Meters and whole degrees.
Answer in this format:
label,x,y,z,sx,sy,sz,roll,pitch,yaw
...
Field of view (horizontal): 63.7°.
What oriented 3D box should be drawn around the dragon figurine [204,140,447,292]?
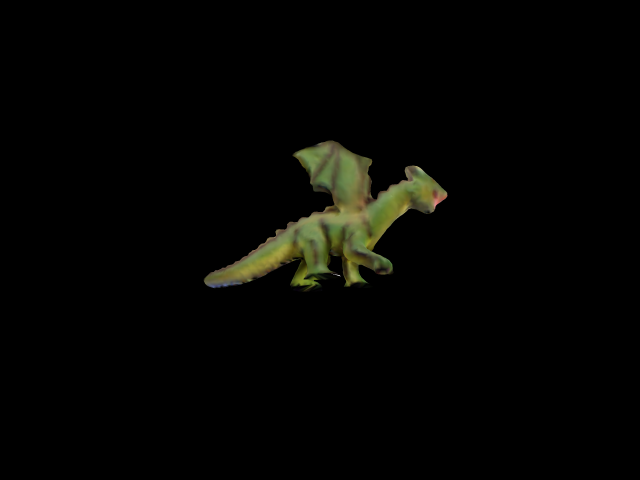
label,x,y,z,sx,sy,sz,roll,pitch,yaw
dragon figurine,0.003,-0.043,0.850,0.410,0.246,0.121,-2,-15,9
